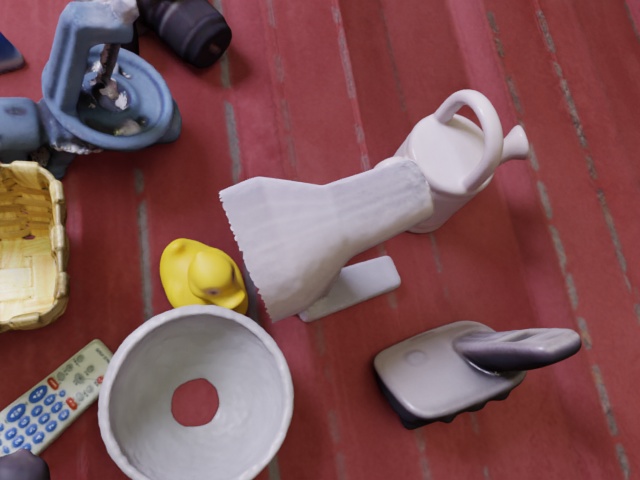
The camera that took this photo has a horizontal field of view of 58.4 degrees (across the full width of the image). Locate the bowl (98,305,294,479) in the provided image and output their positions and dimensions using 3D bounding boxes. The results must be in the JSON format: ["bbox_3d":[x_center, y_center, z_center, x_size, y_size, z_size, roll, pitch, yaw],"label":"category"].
[{"bbox_3d":[-0.112,0.148,0.529,0.168,0.074,0.167,5,69,-13],"label":"bowl"}]

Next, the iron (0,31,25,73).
[{"bbox_3d":[-0.435,-0.245,0.550,0.258,0.141,0.118,11,68,-11],"label":"iron"}]

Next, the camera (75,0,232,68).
[{"bbox_3d":[-0.178,-0.260,0.648,0.137,0.100,0.143,44,65,4],"label":"camera"}]

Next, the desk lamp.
[{"bbox_3d":[0.005,0.002,0.539,0.204,0.213,0.118,-19,76,-21],"label":"desk lamp"}]

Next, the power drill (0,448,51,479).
[{"bbox_3d":[-0.213,0.262,0.385,0.076,0.208,0.229,9,68,-11],"label":"power drill"}]

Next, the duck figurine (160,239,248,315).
[{"bbox_3d":[-0.112,0.036,0.565,0.104,0.086,0.078,46,66,5],"label":"duck figurine"}]

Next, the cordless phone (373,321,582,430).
[{"bbox_3d":[0.145,0.119,0.550,0.148,0.185,0.094,-19,76,-21],"label":"cordless phone"}]

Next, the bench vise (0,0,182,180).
[{"bbox_3d":[-0.224,-0.125,0.520,0.208,0.219,0.121,-36,82,-24],"label":"bench vise"}]

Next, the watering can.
[{"bbox_3d":[0.144,-0.091,0.623,0.173,0.194,0.101,-34,81,-23],"label":"watering can"}]
